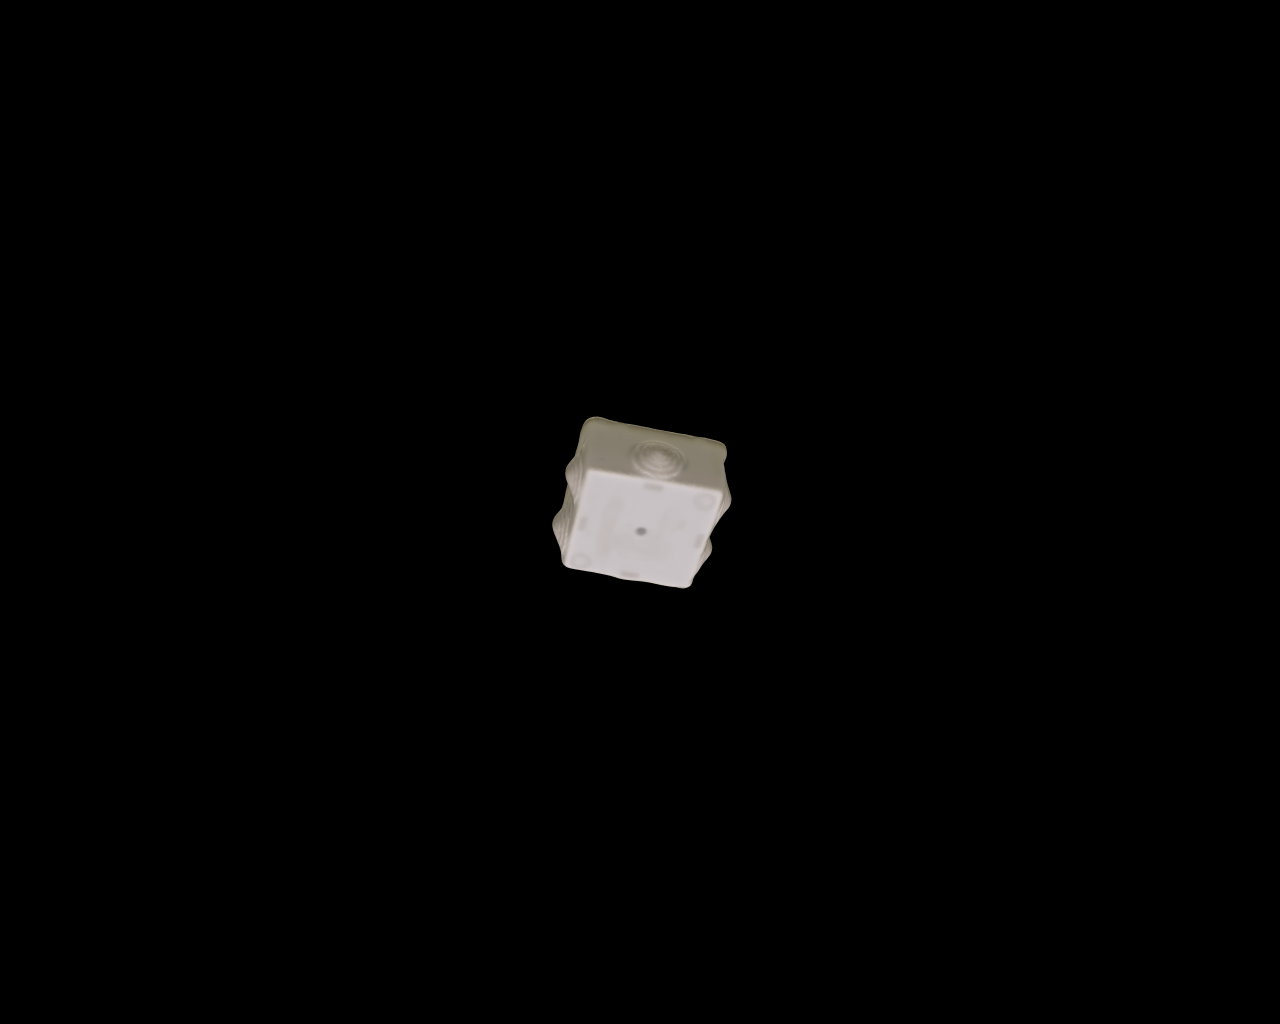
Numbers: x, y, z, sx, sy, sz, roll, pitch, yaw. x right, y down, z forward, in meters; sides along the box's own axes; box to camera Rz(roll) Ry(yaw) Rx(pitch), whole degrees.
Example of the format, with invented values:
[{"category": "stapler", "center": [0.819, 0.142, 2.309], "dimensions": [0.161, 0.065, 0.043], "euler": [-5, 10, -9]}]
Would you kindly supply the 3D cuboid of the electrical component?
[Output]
[{"category": "electrical component", "center": [0.001, -0.003, 0.650], "dimensions": [0.100, 0.099, 0.048], "euler": [11, 40, -9]}]
